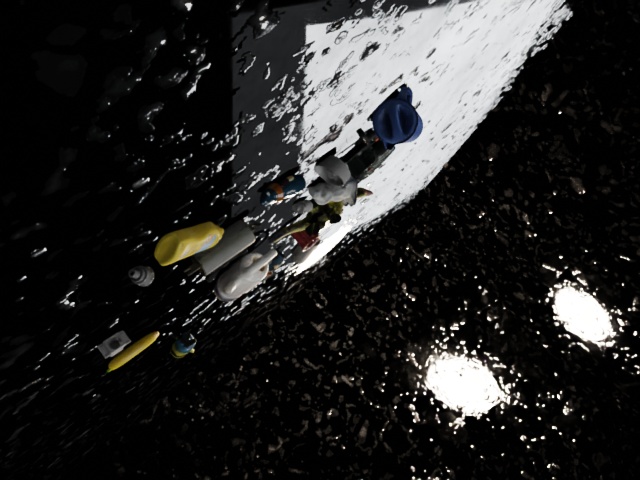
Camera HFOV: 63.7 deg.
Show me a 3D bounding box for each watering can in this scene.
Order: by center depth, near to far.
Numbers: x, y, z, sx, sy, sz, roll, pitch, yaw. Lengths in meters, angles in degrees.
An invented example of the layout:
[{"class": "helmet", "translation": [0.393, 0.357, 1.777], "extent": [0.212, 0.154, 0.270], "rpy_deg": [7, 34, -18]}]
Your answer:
[{"class": "watering can", "translation": [-0.266, 0.127, 1.680], "extent": [0.221, 0.104, 0.353], "rpy_deg": [-37, 2, 31]}]

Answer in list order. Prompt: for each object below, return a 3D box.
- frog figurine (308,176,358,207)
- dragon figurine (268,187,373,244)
[{"class": "frog figurine", "translation": [0.039, -0.169, 1.690], "extent": [0.159, 0.121, 0.139], "rpy_deg": [15, 18, -20]}, {"class": "dragon figurine", "translation": [0.006, -0.096, 1.917], "extent": [0.408, 0.122, 0.243], "rpy_deg": [-26, 0, 11]}]
